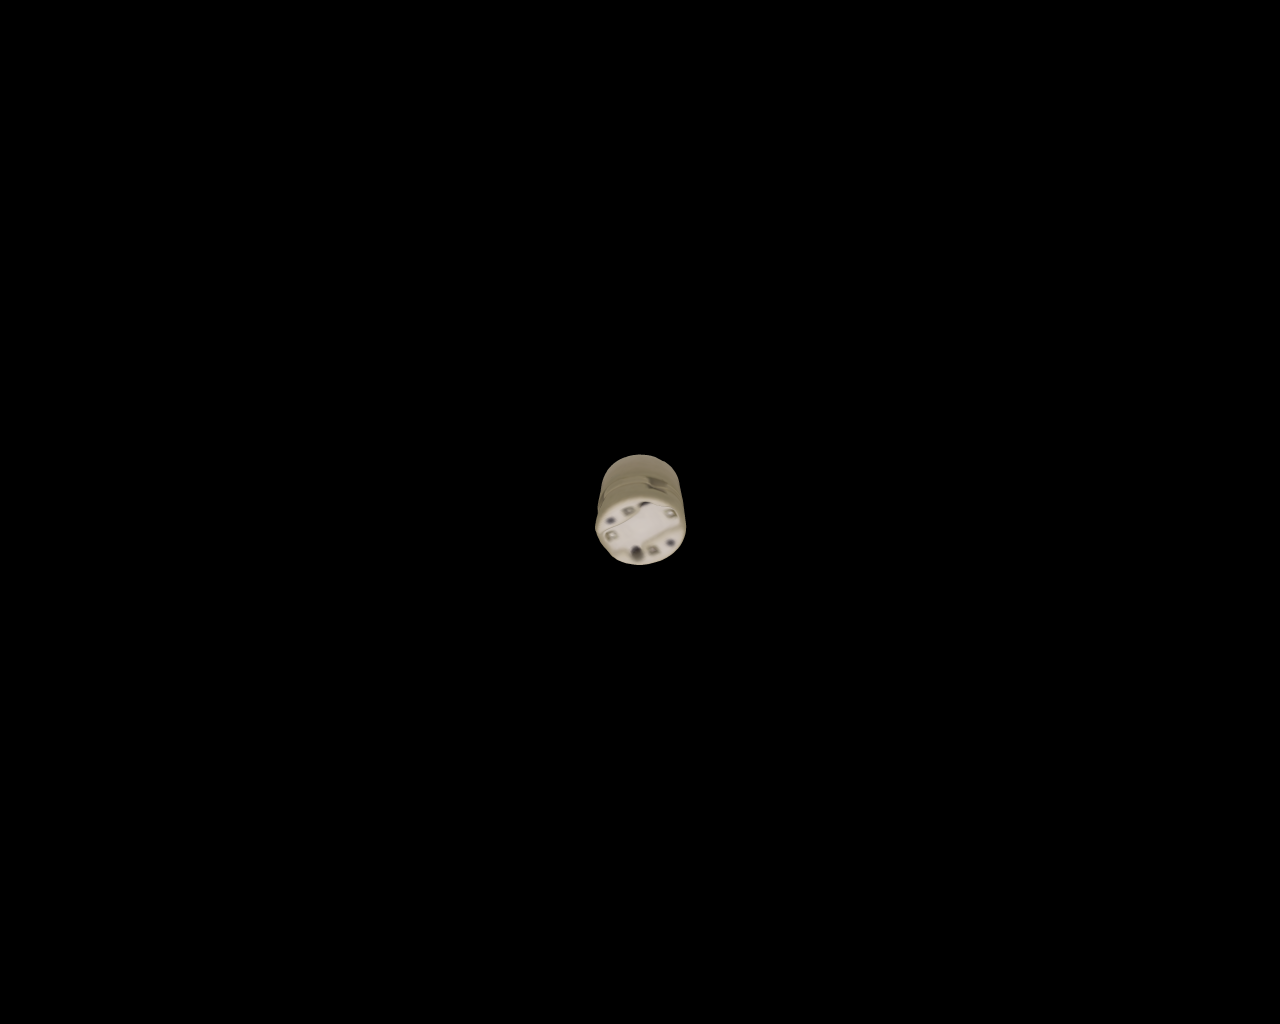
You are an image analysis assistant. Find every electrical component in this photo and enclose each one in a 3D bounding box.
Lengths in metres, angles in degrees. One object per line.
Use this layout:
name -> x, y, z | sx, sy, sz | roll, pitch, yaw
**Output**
electrical component -> 0.001, -0.003, 0.650 | 0.055, 0.055, 0.047 | 0, 39, 0
